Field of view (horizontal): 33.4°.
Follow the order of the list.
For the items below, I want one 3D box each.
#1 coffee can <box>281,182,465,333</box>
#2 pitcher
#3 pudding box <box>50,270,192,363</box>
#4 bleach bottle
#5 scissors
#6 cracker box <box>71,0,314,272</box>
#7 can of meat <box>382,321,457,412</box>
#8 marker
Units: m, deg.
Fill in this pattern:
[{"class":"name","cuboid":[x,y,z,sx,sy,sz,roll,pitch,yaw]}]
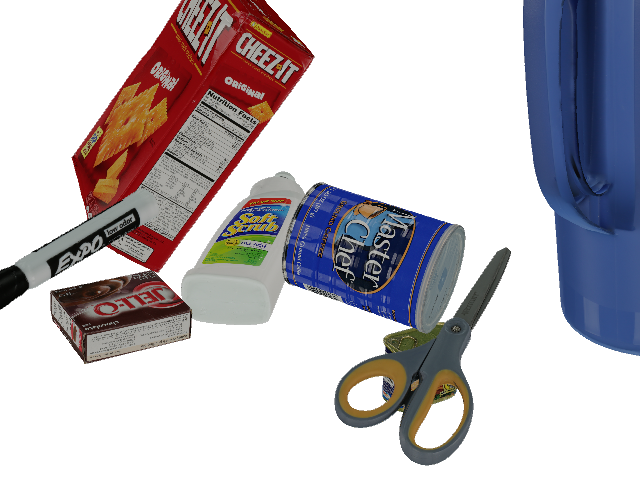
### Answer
[{"class":"coffee can","cuboid":[0.050,0.015,0.984,0.140,0.103,0.102,19,7,20]},{"class":"pitcher","cuboid":[0.173,-0.062,0.557,0.149,0.243,0.145,-4,22,3]},{"class":"pudding box","cuboid":[-0.193,0.072,1.035,0.113,0.039,0.090,-14,31,-30]},{"class":"bleach bottle","cuboid":[-0.076,-0.005,1.227,0.102,0.068,0.250,3,35,10]},{"class":"scissors","cuboid":[0.070,0.065,0.710,0.096,0.016,0.201,6,40,12]},{"class":"cracker box","cuboid":[-0.113,-0.105,0.869,0.072,0.214,0.164,30,15,-29]},{"class":"can of meat","cuboid":[0.126,0.158,1.329,0.101,0.084,0.058,-12,29,-28]},{"class":"marker","cuboid":[-0.139,0.005,0.587,0.020,0.020,0.120,0,27,46]}]
